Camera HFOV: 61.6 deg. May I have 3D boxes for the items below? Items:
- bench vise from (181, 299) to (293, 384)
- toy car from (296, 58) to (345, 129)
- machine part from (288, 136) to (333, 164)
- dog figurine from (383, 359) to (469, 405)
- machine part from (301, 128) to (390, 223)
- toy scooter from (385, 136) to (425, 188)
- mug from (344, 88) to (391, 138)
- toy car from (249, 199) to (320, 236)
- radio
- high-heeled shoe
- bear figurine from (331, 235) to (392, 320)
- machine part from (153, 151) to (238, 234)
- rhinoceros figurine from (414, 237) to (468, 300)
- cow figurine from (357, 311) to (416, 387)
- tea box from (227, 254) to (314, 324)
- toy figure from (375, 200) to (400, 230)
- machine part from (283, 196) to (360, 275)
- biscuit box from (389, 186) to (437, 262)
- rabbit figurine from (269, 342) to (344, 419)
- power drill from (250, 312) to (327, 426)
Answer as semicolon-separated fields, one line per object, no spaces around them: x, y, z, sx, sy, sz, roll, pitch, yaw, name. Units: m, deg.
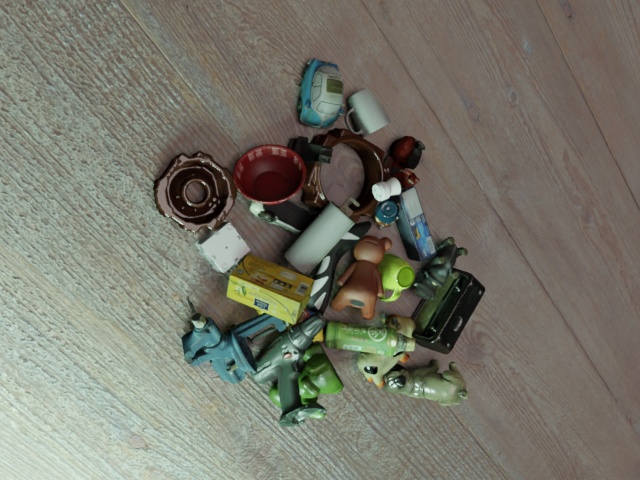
-0.179;0.214;1.206;0.241;0.129;0.223;-26;115;-3;bench vise
0.015;-0.345;1.262;0.109;0.103;0.161;5;95;-28;toy car
-0.030;-0.200;1.237;0.039;0.139;0.084;34;78;-45;machine part
0.280;0.392;1.440;0.190;0.172;0.121;3;83;-34;dog figurine
0.058;-0.156;1.313;0.201;0.087;0.201;25;86;-27;machine part
0.215;-0.186;1.360;0.075;0.135;0.184;32;80;-24;toy scooter
0.106;-0.312;1.329;0.109;0.081;0.107;-29;96;-15;mug
-0.072;-0.059;1.277;0.201;0.056;0.073;26;78;-28;toy car
0.341;0.190;1.464;0.073;0.131;0.229;37;79;-27;radio
0.052;0.065;1.296;0.249;0.086;0.145;-32;76;-6;high-heeled shoe
0.107;0.082;1.362;0.120;0.131;0.196;14;58;0;bear figurine
-0.272;-0.103;1.172;0.179;0.056;0.179;-2;95;-27;machine part
0.322;0.076;1.460;0.073;0.112;0.190;39;65;-13;rhinoceros figurine
0.177;0.277;1.423;0.195;0.086;0.127;-43;115;-13;cow figurine
-0.110;0.108;1.202;0.098;0.170;0.068;-53;160;-54;tea box
0.171;-0.065;1.356;0.064;0.154;0.057;-6;82;3;toy figure
-0.003;-0.004;1.238;0.079;0.079;0.243;39;98;-25;machine part
0.245;-0.042;1.430;0.059;0.063;0.202;-28;107;-22;biscuit box
-0.039;0.358;1.325;0.170;0.121;0.159;-29;116;-2;rabbit figurine
-0.054;0.299;1.216;0.232;0.207;0.086;-35;148;22;power drill
